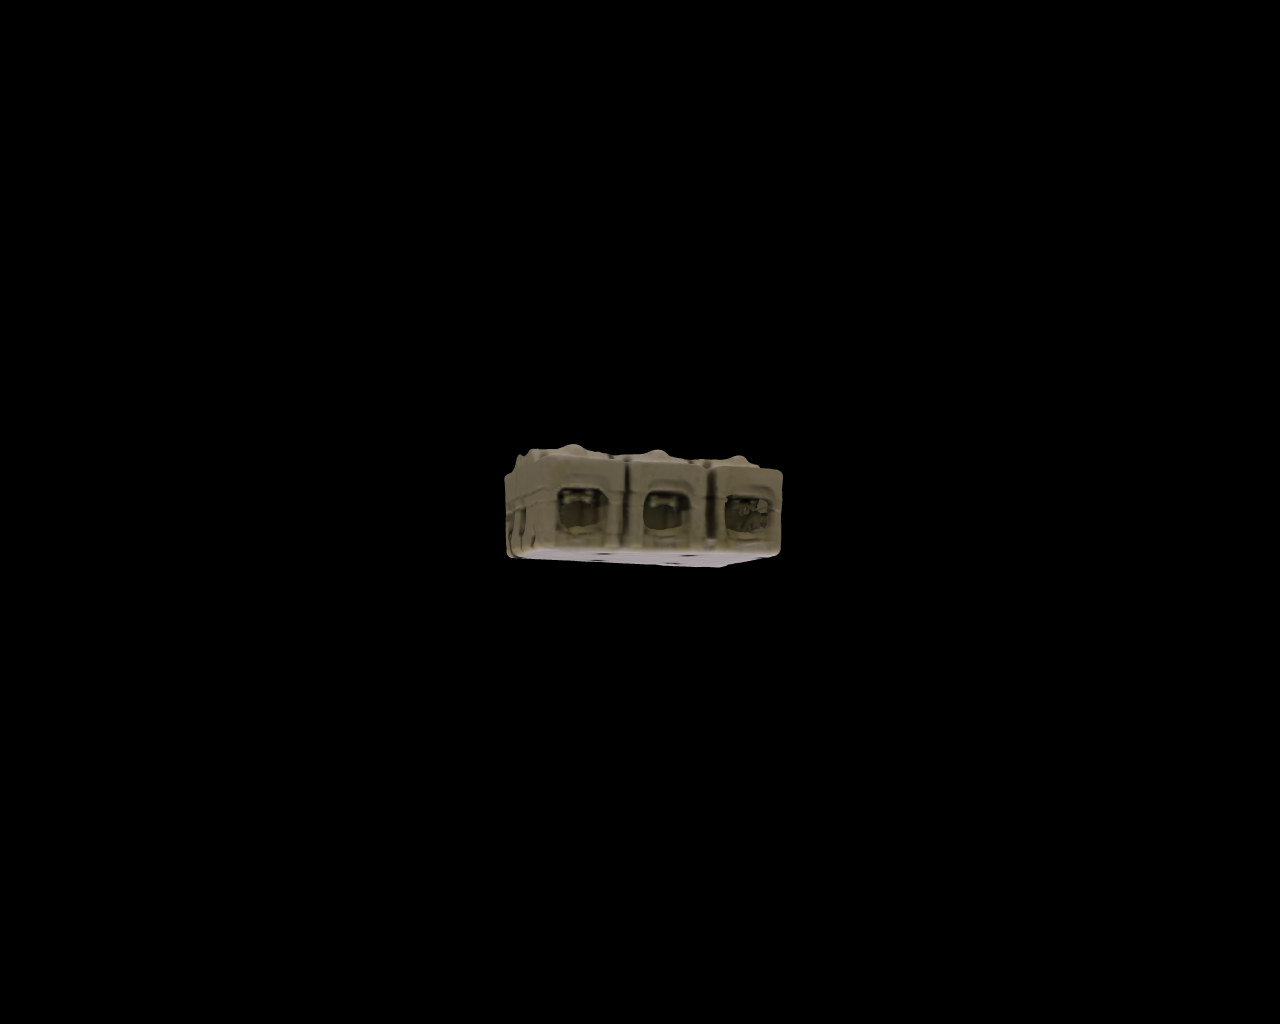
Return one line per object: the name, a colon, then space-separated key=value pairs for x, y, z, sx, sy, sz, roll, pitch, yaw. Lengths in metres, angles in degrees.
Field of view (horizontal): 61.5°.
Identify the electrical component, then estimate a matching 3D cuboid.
electrical component: x=0.001 y=-0.003 z=0.650 sx=0.150 sy=0.061 sz=0.089 roll=3 pitch=-7 yaw=-22
